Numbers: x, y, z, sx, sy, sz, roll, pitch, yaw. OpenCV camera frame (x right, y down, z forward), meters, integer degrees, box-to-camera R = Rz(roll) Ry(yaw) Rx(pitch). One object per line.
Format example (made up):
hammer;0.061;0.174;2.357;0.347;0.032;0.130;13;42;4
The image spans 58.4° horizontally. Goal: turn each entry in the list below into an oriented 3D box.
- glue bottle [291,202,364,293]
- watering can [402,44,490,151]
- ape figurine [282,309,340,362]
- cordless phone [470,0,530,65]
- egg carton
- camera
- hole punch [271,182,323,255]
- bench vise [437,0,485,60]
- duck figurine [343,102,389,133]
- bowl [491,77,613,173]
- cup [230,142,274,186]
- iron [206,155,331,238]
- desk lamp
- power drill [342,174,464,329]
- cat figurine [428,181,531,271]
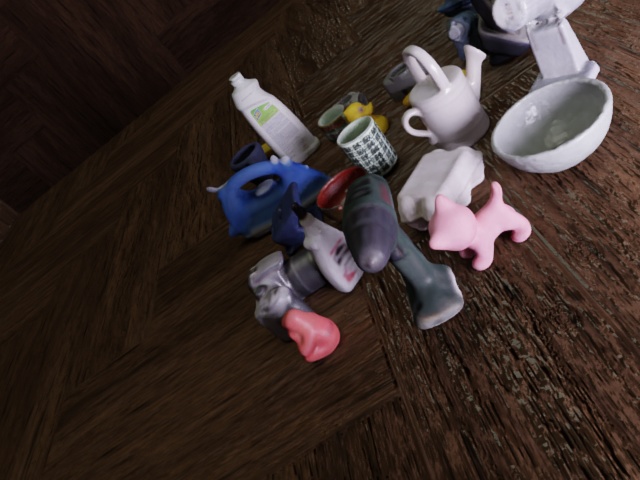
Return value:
glue bottle;0.008;0.003;0.895;0.037;0.173;0.078;-1;49;48
watering can;0.208;-0.258;0.979;0.173;0.194;0.100;-51;32;-16
ape figurine;-0.021;0.133;0.843;0.076;0.092;0.078;-20;37;32
cordless phone;0.331;-0.446;1.087;0.094;0.185;0.147;-20;37;33
egg carton;0.189;-0.082;0.899;0.107;0.070;0.150;3;52;50
camera;-0.044;0.068;0.944;0.136;0.101;0.143;-34;31;14
hole punch;-0.057;-0.043;1.111;0.101;0.091;0.108;-34;31;13
bench vise;0.291;-0.500;1.167;0.121;0.220;0.207;-27;34;24
duck figurine;0.083;-0.250;1.219;0.104;0.086;0.077;-32;32;17
bowl;0.335;-0.149;0.813;0.167;0.075;0.167;-29;33;21
cup;-0.151;-0.171;1.378;0.092;0.095;0.117;-44;30;-3
iron;-0.109;-0.112;1.208;0.257;0.142;0.118;-28;33;23
desk lamp;0.350;-0.327;0.885;0.117;0.214;0.203;1;51;49
power drill;0.100;0.017;0.738;0.075;0.209;0.229;-32;32;16
cat figurine;0.200;-0.023;0.764;0.128;0.118;0.067;-40;30;4
